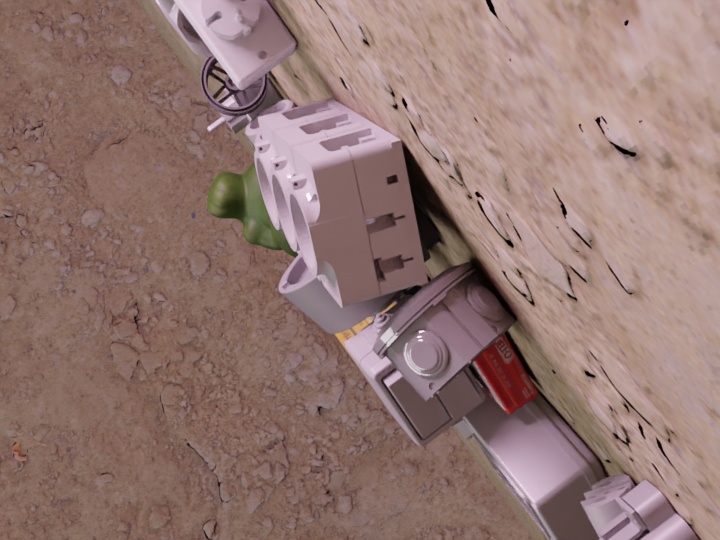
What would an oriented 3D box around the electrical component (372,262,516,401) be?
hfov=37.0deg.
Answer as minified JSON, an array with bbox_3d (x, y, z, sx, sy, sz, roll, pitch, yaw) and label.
[{"bbox_3d":[0.051,0.037,0.655,0.051,0.080,0.080,48,176,9],"label":"electrical component"}]

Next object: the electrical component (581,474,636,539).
[{"bbox_3d":[0.162,0.154,0.661,0.046,0.040,0.040,59,176,-7],"label":"electrical component"}]

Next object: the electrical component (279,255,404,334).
[{"bbox_3d":[0.000,0.000,0.792,0.060,0.108,0.108,48,179,-15],"label":"electrical component"}]

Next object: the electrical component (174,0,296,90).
[{"bbox_3d":[-0.084,-0.167,0.697,0.083,0.047,0.076,54,177,-5],"label":"electrical component"}]

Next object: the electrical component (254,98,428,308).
[{"bbox_3d":[-0.019,-0.046,0.671,0.150,0.062,0.089,-133,29,-66],"label":"electrical component"}]

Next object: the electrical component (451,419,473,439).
[{"bbox_3d":[0.084,0.118,0.967,0.065,0.077,0.047,53,146,18],"label":"electrical component"}]

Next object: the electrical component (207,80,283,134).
[{"bbox_3d":[-0.121,-0.161,1.072,0.047,0.076,0.083,54,177,-16],"label":"electrical component"}]

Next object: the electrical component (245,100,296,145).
[{"bbox_3d":[-0.052,-0.098,0.952,0.073,0.052,0.138,55,177,-26],"label":"electrical component"}]

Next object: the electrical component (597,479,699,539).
[{"bbox_3d":[0.163,0.168,0.611,0.078,0.057,0.058,54,177,-14],"label":"electrical component"}]

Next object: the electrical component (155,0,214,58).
[{"bbox_3d":[-0.122,-0.206,0.790,0.059,0.054,0.095,52,177,32],"label":"electrical component"}]

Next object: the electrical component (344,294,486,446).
[{"bbox_3d":[0.038,0.068,0.759,0.096,0.062,0.061,57,174,-32],"label":"electrical component"}]

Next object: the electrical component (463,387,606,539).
[{"bbox_3d":[0.134,0.144,0.799,0.108,0.056,0.108,51,176,42],"label":"electrical component"}]
